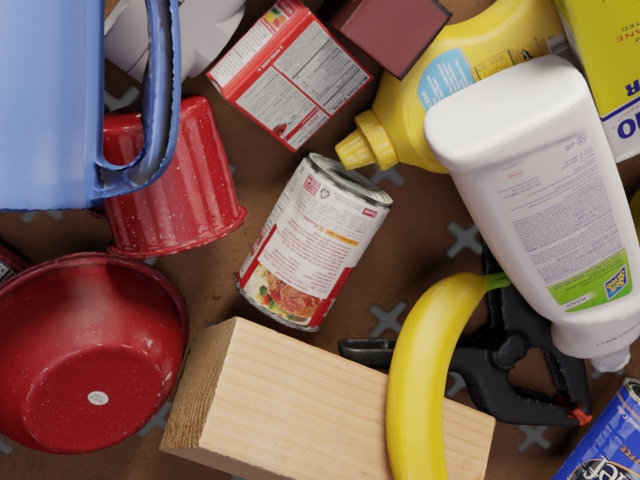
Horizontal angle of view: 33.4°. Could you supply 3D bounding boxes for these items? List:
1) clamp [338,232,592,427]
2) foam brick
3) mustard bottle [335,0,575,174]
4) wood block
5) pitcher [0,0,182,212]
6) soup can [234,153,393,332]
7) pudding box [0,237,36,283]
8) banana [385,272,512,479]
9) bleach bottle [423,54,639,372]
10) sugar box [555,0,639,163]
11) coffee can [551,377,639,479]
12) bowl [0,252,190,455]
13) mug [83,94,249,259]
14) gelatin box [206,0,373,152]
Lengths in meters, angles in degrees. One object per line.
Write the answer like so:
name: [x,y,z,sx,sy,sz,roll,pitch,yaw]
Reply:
clamp: [0.122,0.080,0.786,0.164,0.036,0.210,-42,115,-1]
foam brick: [0.039,-0.141,0.662,0.051,0.078,0.053,35,100,-20]
mustard bottle: [0.098,-0.098,0.701,0.191,0.058,0.096,-28,119,1]
wood block: [0.007,0.135,0.745,0.206,0.091,0.090,23,69,-18]
pitcher: [-0.166,-0.136,0.578,0.148,0.145,0.243,-1,99,-41]
soup can: [-0.005,0.001,0.717,0.068,0.068,0.102,26,104,-19]
pudding box: [-0.243,0.046,0.707,0.090,0.039,0.113,41,98,-23]
banana: [0.078,0.100,0.707,0.069,0.037,0.197,18,73,-2]
bleach bottle: [0.157,0.003,0.708,0.102,0.068,0.250,-25,128,6]
sugar box: [0.193,-0.131,0.630,0.093,0.048,0.176,-24,132,11]
coffee can: [0.237,0.192,0.821,0.102,0.103,0.140,28,104,-20]
bowl: [-0.155,0.089,0.706,0.162,0.055,0.162,-14,128,-19]
mug: [-0.109,-0.042,0.676,0.117,0.093,0.081,-2,111,29]
gelatin box: [-0.018,-0.104,0.672,0.073,0.030,0.089,-44,146,8]
